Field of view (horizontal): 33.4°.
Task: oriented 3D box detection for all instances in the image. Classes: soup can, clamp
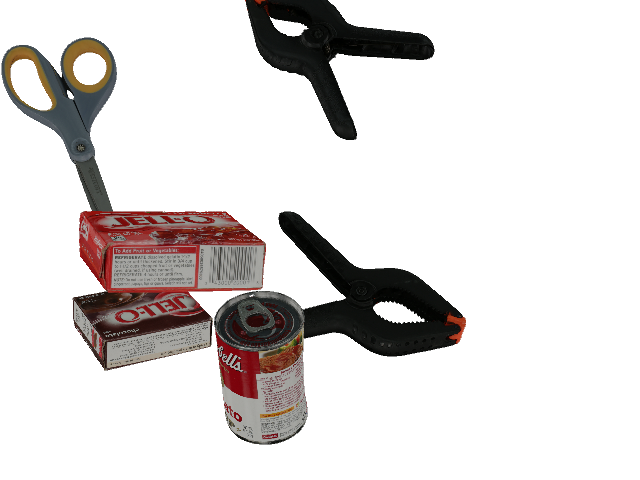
[{"bbox_3d":[-0.044,0.099,0.827,0.068,0.102,0.068,-2,36,1],"label":"soup can"},{"bbox_3d":[0.010,-0.172,0.926,0.120,0.171,0.039,-37,-21,-20],"label":"clamp"},{"bbox_3d":[0.028,0.064,0.998,0.210,0.164,0.036,21,-38,9],"label":"clamp"}]

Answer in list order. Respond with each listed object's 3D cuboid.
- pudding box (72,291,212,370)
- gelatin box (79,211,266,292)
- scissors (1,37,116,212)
[{"bbox_3d":[-0.174,0.080,1.040,0.113,0.039,0.090,-13,29,-28],"label":"pudding box"},{"bbox_3d":[-0.083,0.004,0.589,0.089,0.030,0.073,0,14,-22],"label":"gelatin box"},{"bbox_3d":[-0.170,-0.083,0.818,0.096,0.202,0.016,-33,-19,-20],"label":"scissors"}]
